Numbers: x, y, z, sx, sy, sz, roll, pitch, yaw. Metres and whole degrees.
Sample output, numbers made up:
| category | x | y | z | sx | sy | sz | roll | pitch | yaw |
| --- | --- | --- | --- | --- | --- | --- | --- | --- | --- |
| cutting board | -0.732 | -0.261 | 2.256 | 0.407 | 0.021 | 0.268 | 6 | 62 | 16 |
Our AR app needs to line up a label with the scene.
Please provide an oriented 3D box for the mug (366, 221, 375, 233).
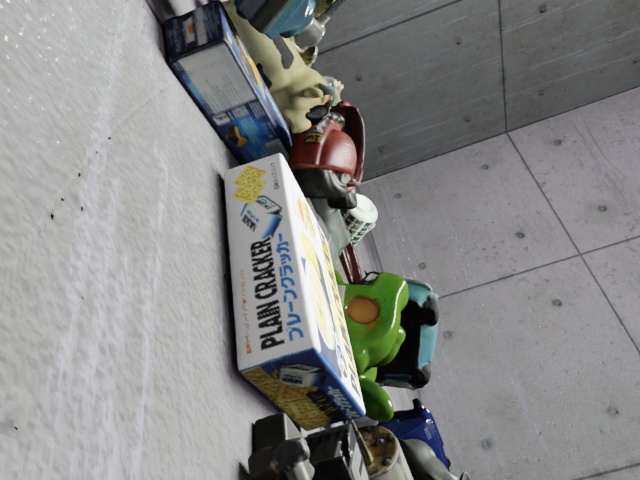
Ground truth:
| category | x | y | z | sx | sy | sz | roll | pitch | yaw |
| --- | --- | --- | --- | --- | --- | --- | --- | --- | --- |
| mug | 0.064 | -0.048 | 1.198 | 0.080 | 0.107 | 0.109 | 55 | 21 | -69 |

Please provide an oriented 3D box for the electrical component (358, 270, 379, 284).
| category | x | y | z | sx | sy | sz | roll | pitch | yaw |
| --- | --- | --- | --- | --- | --- | --- | --- | --- | --- |
| electrical component | 0.084 | 0.118 | 0.862 | 0.115 | 0.134 | 0.058 | 14 | -40 | 46 |

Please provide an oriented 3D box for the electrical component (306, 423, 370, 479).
| category | x | y | z | sx | sy | sz | roll | pitch | yaw |
| --- | --- | --- | --- | --- | --- | --- | --- | --- | --- |
| electrical component | 0.017 | 0.215 | 0.500 | 0.119 | 0.048 | 0.074 | -2 | 75 | -80 |

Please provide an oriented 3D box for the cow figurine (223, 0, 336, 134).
| category | x | y | z | sx | sy | sz | roll | pitch | yaw |
| --- | --- | --- | --- | --- | --- | --- | --- | --- | --- |
| cow figurine | -0.059 | -0.233 | 0.711 | 0.085 | 0.127 | 0.194 | -88 | 156 | -61 |

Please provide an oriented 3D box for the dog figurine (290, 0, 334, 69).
| category | x | y | z | sx | sy | sz | roll | pitch | yaw |
| --- | --- | --- | --- | --- | --- | --- | --- | --- | --- |
| dog figurine | -0.091 | -0.324 | 0.765 | 0.121 | 0.190 | 0.172 | -99 | -154 | -59 |

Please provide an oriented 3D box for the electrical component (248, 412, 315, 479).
| category | x | y | z | sx | sy | sz | roll | pitch | yaw |
| --- | --- | --- | --- | --- | --- | --- | --- | --- | --- |
| electrical component | -0.015 | 0.169 | 0.384 | 0.078 | 0.045 | 0.102 | -95 | 165 | -54 |

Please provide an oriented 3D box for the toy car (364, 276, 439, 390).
| category | x | y | z | sx | sy | sz | roll | pitch | yaw |
| --- | --- | --- | --- | --- | --- | --- | --- | --- | --- |
| toy car | 0.114 | 0.119 | 0.745 | 0.103 | 0.109 | 0.161 | -42 | 130 | -68 |

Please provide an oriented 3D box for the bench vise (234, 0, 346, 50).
| category | x | y | z | sx | sy | sz | roll | pitch | yaw |
| --- | --- | --- | --- | --- | --- | --- | --- | --- | --- |
| bench vise | -0.087 | -0.302 | 0.565 | 0.223 | 0.128 | 0.241 | 22 | 24 | -28 |

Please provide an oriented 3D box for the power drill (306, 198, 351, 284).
| category | x | y | z | sx | sy | sz | roll | pitch | yaw |
| --- | --- | --- | --- | --- | --- | --- | --- | --- | --- |
| power drill | -0.002 | -0.002 | 0.752 | 0.207 | 0.086 | 0.231 | -99 | 169 | -68 |

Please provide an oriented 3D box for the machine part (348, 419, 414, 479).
| category | x | y | z | sx | sy | sz | roll | pitch | yaw |
| --- | --- | --- | --- | --- | --- | --- | --- | --- | --- |
| machine part | 0.075 | 0.296 | 0.601 | 0.079 | 0.079 | 0.243 | -90 | 159 | -66 |

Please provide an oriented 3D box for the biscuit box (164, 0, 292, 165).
| category | x | y | z | sx | sy | sz | roll | pitch | yaw |
| --- | --- | --- | --- | --- | --- | --- | --- | --- | --- |
| biscuit box | -0.086 | -0.146 | 0.567 | 0.202 | 0.059 | 0.063 | 58 | 15 | -60 |

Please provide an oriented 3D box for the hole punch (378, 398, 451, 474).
| category | x | y | z | sx | sy | sz | roll | pitch | yaw |
| --- | --- | --- | --- | --- | --- | --- | --- | --- | --- |
| hole punch | 0.119 | 0.310 | 0.761 | 0.092 | 0.116 | 0.142 | -46 | 117 | -72 |

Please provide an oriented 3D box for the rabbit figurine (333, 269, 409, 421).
| category | x | y | z | sx | sy | sz | roll | pitch | yaw |
| --- | --- | --- | --- | --- | --- | --- | --- | --- | --- |
| rabbit figurine | 0.047 | 0.139 | 0.643 | 0.170 | 0.121 | 0.159 | 89 | -2 | -50 |

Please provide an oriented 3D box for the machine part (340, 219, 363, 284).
| category | x | y | z | sx | sy | sz | roll | pitch | yaw |
| --- | --- | --- | --- | --- | --- | --- | --- | --- | --- |
| machine part | 0.034 | 0.037 | 0.987 | 0.179 | 0.056 | 0.179 | -18 | 91 | -81 |

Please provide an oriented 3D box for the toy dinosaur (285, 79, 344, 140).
| category | x | y | z | sx | sy | sz | roll | pitch | yaw |
| --- | --- | --- | --- | --- | --- | --- | --- | --- | --- |
| toy dinosaur | -0.001 | -0.136 | 0.965 | 0.404 | 0.131 | 0.192 | 69 | 20 | -49 |

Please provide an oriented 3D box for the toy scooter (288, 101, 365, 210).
| category | x | y | z | sx | sy | sz | roll | pitch | yaw |
| --- | --- | --- | --- | --- | --- | --- | --- | --- | --- |
| toy scooter | 0.015 | -0.110 | 0.637 | 0.184 | 0.075 | 0.135 | 9 | 86 | -74 |

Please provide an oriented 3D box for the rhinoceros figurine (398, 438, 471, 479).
| category | x | y | z | sx | sy | sz | roll | pitch | yaw |
| --- | --- | --- | --- | --- | --- | --- | --- | --- | --- |
| rhinoceros figurine | 0.158 | 0.311 | 0.644 | 0.191 | 0.073 | 0.111 | 36 | -33 | 55 |
